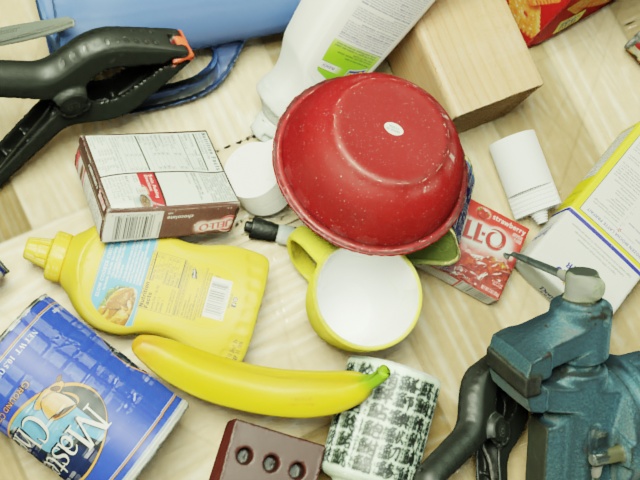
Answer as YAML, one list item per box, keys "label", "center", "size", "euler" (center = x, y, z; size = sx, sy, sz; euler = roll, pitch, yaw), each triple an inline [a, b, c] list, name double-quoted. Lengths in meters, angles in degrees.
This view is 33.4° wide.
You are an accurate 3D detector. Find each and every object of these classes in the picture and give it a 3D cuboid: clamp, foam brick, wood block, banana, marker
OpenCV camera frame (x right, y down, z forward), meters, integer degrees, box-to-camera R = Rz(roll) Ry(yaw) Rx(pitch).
- label: "clamp"
  center: [0.130, 0.159, 0.880]
  size: [0.120, 0.039, 0.171]
  euler: [39, 54, -42]
- label: "foam brick"
  center: [-0.043, 0.180, 0.857]
  size: [0.078, 0.051, 0.053]
  euler: [17, 75, -8]
- label: "clamp"
  center: [-0.199, -0.109, 0.828]
  size: [0.209, 0.165, 0.036]
  euler: [-20, 65, -16]
- label: "wood block"
  center: [0.102, -0.202, 0.944]
  size: [0.090, 0.091, 0.206]
  euler: [-22, 84, -15]
- label: "banana"
  center: [-0.046, 0.107, 0.828]
  size: [0.198, 0.070, 0.037]
  euler: [5, 38, 2]
- label: "marker"
  center: [-0.006, 0.001, 0.917]
  size: [0.121, 0.020, 0.020]
  euler: [13, 76, -9]

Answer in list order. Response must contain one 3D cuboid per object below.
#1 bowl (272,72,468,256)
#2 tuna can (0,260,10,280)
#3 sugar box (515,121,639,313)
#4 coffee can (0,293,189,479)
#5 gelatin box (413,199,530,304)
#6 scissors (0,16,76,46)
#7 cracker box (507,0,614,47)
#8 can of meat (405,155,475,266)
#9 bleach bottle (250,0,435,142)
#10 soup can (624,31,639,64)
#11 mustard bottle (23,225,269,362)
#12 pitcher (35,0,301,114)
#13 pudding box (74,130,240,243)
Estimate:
- label: "bowl"
  center: [0.047, -0.071, 0.818]
  size: [0.162, 0.055, 0.162]
  euler: [6, 65, -13]
- label: "tuna can"
  center: [-0.283, 0.006, 0.823]
  size: [0.086, 0.086, 0.033]
  euler: [43, 75, -1]
- label: "sugar box"
  center: [0.263, -0.012, 0.964]
  size: [0.093, 0.048, 0.176]
  euler: [43, 77, -2]
- label: "coffee can"
  center: [-0.186, 0.123, 0.811]
  size: [0.140, 0.103, 0.102]
  euler: [38, 74, -2]
- label: "gelatin box"
  center: [0.129, 0.004, 0.939]
  size: [0.089, 0.030, 0.073]
  euler: [28, 74, -5]
- label: "scissors"
  center: [-0.271, -0.170, 0.841]
  size: [0.202, 0.016, 0.096]
  euler: [-18, 59, 23]
- label: "cracker box"
  center: [0.262, -0.266, 0.926]
  size: [0.164, 0.214, 0.072]
  euler: [-31, 86, -16]
- label: "can of meat"
  center: [0.074, -0.030, 0.895]
  size: [0.102, 0.057, 0.084]
  euler: [2, 51, 23]
- label: "bleach bottle"
  center: [0.019, -0.178, 0.866]
  size: [0.102, 0.251, 0.068]
  euler: [15, 36, -42]
- label: "soup can"
  center: [0.346, -0.167, 1.001]
  size: [0.068, 0.069, 0.102]
  euler: [-43, 90, -16]
- label: "mustard bottle"
  center: [-0.143, 0.033, 0.861]
  size: [0.191, 0.058, 0.096]
  euler: [17, 79, -9]
- label: "pitcher"
  center: [-0.113, -0.207, 0.890]
  size: [0.242, 0.149, 0.145]
  euler: [-11, 66, -17]
- label: "pudding box"
  center: [-0.132, -0.045, 0.860]
  size: [0.113, 0.039, 0.090]
  euler: [-4, 48, -28]
